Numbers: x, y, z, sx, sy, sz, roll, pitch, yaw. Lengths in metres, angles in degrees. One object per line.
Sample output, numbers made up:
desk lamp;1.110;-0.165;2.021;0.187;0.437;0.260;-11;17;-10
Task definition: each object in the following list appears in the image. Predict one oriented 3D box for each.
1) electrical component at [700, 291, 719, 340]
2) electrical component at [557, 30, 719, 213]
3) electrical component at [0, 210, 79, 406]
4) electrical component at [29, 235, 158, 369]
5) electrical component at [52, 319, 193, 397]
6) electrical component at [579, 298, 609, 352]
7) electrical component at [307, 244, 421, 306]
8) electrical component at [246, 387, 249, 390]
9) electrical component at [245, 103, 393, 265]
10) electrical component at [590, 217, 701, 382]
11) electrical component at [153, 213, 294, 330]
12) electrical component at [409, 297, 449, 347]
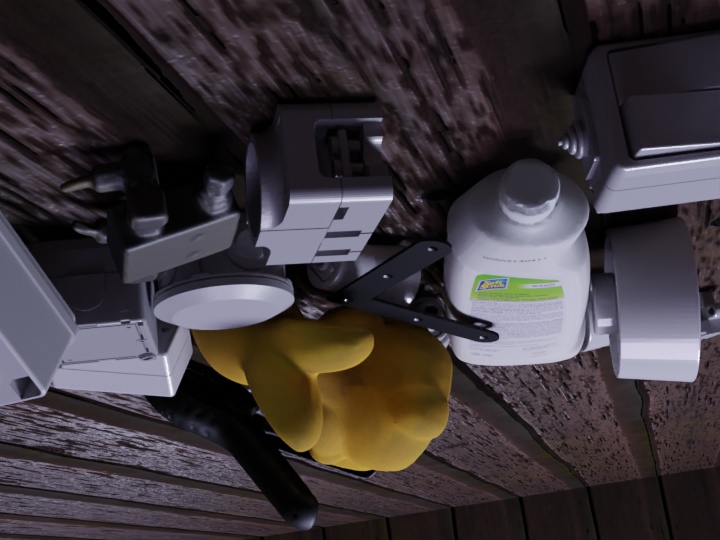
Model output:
electrical component;0.267;0.044;0.907;0.055;0.048;0.066;-5;164;-33
electrical component;0.137;-0.067;0.480;0.096;0.061;0.061;-7;162;-1
electrical component;-0.215;0.017;0.526;0.109;0.056;0.108;-14;125;19
electrical component;-0.153;0.018;0.625;0.062;0.061;0.096;-5;162;-7
electrical component;-0.158;0.036;0.695;0.083;0.047;0.075;3;126;8
electrical component;0.187;0.031;0.821;0.047;0.055;0.055;-9;163;-9
electrical component;0.000;0.000;0.668;0.065;0.044;0.044;15;152;-40
electrical component;-0.061;0.100;0.948;0.079;0.043;0.077;-12;162;13
electrical component;-0.024;-0.039;0.518;0.056;0.050;0.089;-3;162;-14
electrical component;0.183;0.021;0.706;0.060;0.108;0.108;-4;163;8
electrical component;-0.080;0.002;0.622;0.080;0.051;0.080;-7;162;-2
electrical component;0.050;0.040;0.809;0.043;0.043;0.062;-6;160;-6
